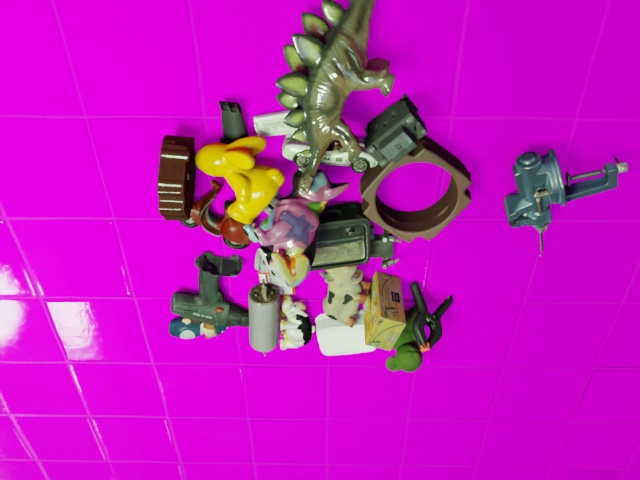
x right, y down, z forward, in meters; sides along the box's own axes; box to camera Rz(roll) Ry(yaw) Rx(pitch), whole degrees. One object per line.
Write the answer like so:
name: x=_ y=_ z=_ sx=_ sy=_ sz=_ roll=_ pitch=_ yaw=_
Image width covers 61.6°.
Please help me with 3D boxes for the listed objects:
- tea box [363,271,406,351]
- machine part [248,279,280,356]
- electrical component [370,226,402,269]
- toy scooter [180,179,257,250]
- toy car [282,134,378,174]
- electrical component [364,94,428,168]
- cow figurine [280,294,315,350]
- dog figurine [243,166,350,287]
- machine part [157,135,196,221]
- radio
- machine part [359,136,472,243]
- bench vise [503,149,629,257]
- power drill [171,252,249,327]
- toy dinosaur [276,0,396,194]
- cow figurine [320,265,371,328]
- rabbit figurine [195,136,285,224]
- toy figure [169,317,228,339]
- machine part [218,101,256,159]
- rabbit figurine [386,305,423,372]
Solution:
tea box: x=0.151 y=0.166 z=1.284 sx=0.068 sy=0.170 sz=0.098 roll=15 pitch=127 yaw=-9
machine part: x=-0.139 y=0.194 z=1.332 sx=0.079 sy=0.079 sz=0.243 roll=3 pitch=127 yaw=-1
electrical component: x=0.147 y=0.017 z=1.253 sx=0.078 sy=0.045 sz=0.102 roll=2 pitch=126 yaw=-2
toy scooter: x=-0.214 y=-0.061 z=1.190 sx=0.184 sy=0.075 sz=0.135 roll=23 pitch=122 yaw=-9
toy car: x=0.024 y=-0.180 z=1.095 sx=0.202 sy=0.073 sz=0.056 roll=4 pitch=127 yaw=-2
electrical component: x=0.143 y=-0.207 z=1.036 sx=0.058 sy=0.134 sz=0.115 roll=39 pitch=116 yaw=-24
cow figurine: x=-0.059 y=0.208 z=1.383 sx=0.098 sy=0.068 sz=0.167 roll=-1 pitch=130 yaw=-5
dog figurine: x=-0.027 y=-0.036 z=1.071 sx=0.219 sy=0.108 sz=0.191 roll=-36 pitch=104 yaw=-14
machine part: x=-0.286 y=-0.122 z=1.084 sx=0.056 sy=0.179 sz=0.179 roll=4 pitch=126 yaw=-7
radio: x=-0.002 y=-0.004 z=1.193 sx=0.230 sy=0.073 sz=0.131 roll=-8 pitch=128 yaw=-12
machine part: x=0.200 y=-0.108 z=1.137 sx=0.201 sy=0.087 sz=0.201 roll=30 pitch=122 yaw=-20
bench vise: x=0.505 y=-0.103 z=1.112 sx=0.241 sy=0.129 sz=0.223 roll=-14 pitch=123 yaw=20
power drill: x=-0.245 y=0.130 z=1.331 sx=0.232 sy=0.086 sz=0.207 roll=9 pitch=133 yaw=-14
toy dinosaur: x=0.032 y=-0.306 z=0.956 sx=0.198 sy=0.105 sz=0.470 roll=18 pitch=105 yaw=-15
cow figurine: x=0.054 y=0.117 z=1.303 sx=0.127 sy=0.085 sz=0.194 roll=17 pitch=133 yaw=1
rabbit figurine: x=-0.168 y=-0.135 z=1.084 sx=0.173 sy=0.122 sz=0.162 roll=34 pitch=138 yaw=-15
toy figure: x=-0.316 y=0.232 z=1.416 sx=0.155 sy=0.058 sz=0.064 roll=0 pitch=163 yaw=-1
machine part: x=-0.171 y=-0.219 z=1.090 sx=0.084 sy=0.039 sz=0.138 roll=3 pitch=140 yaw=10
rabbit figurine: x=0.210 y=0.267 z=1.356 sx=0.121 sy=0.170 sz=0.158 roll=6 pitch=125 yaw=-2
